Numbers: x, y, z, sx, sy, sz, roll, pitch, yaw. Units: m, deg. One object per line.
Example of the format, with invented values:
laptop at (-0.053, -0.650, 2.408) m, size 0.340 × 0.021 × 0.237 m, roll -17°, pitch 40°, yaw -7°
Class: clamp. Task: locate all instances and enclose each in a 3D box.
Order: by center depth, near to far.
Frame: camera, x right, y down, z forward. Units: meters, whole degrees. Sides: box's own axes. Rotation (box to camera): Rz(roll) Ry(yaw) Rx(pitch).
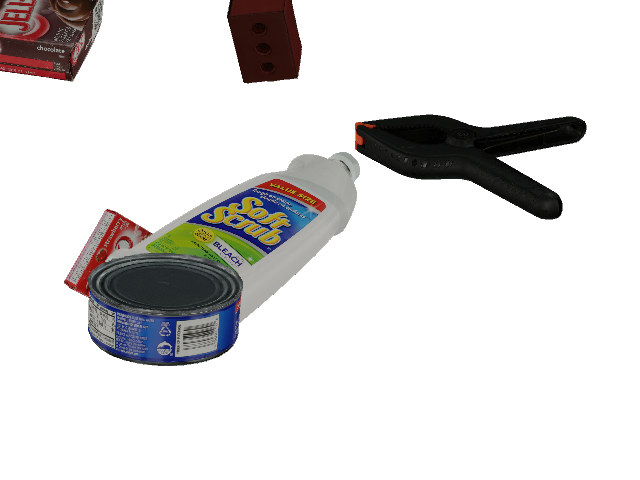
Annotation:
clamp at (0.136, -0.084, 0.969) m, size 0.210 × 0.036 × 0.164 m, roll 14°, pitch 35°, yaw 22°

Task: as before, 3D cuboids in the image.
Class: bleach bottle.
bleach bottle at (-0.056, -0.008, 0.875) m, size 0.103 × 0.068 × 0.250 m, roll 35°, pitch 48°, yaw 16°

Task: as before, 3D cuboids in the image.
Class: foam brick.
foam brick at (-0.050, -0.188, 0.964) m, size 0.053 × 0.051 × 0.078 m, roll -4°, pitch -43°, yaw 9°

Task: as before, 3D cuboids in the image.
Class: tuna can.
tuna can at (-0.087, 0.037, 0.598) m, size 0.086 × 0.034 × 0.086 m, roll 5°, pitch 20°, yaw -2°

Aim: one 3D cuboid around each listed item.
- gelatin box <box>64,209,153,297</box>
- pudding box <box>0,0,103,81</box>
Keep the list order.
gelatin box at (-0.206, 0.024, 1.087) m, size 0.073 × 0.089 × 0.030 m, roll 34°, pitch -10°, yaw -37°
pudding box at (-0.233, -0.176, 0.874) m, size 0.090 × 0.039 × 0.113 m, roll 9°, pitch 35°, yaw -2°
